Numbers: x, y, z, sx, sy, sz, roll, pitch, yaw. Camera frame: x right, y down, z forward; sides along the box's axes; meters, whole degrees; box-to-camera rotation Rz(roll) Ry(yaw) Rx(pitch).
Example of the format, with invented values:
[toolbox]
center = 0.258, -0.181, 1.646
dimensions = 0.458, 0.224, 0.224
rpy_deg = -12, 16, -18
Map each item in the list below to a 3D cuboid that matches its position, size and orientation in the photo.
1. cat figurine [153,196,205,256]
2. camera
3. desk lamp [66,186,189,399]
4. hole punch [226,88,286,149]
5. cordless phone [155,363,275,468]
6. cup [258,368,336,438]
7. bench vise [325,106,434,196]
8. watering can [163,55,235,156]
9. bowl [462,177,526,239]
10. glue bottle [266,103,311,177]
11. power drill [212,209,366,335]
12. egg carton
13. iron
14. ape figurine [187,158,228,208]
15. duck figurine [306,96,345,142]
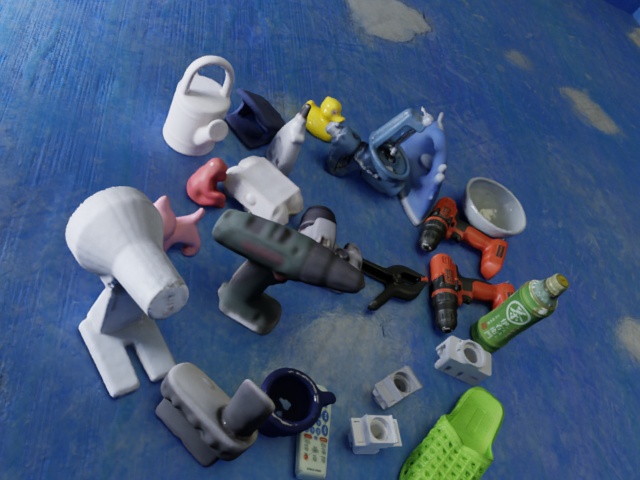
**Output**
[cat figurine]
center = -0.240, -0.024, 0.900
dimensions = 0.128, 0.117, 0.067
rpy_deg = -13, 62, -37
[camera]
center = 0.010, 0.004, 1.038
dimensions = 0.143, 0.100, 0.137
rpy_deg = 23, 47, -13
[desk lamp]
center = -0.247, 0.066, 0.757
dimensions = 0.118, 0.213, 0.203
rpy_deg = -18, 66, -39
[hole punch]
center = -0.123, -0.258, 1.176
dimensions = 0.101, 0.091, 0.108
rpy_deg = -25, 70, -41
[cordless phone]
center = -0.128, 0.201, 0.738
dimensions = 0.147, 0.185, 0.094
rpy_deg = 41, 45, 5
[cup]
center = -0.044, 0.242, 0.819
dimensions = 0.118, 0.095, 0.091
rpy_deg = 4, 53, -28
[bench vise]
center = 0.120, -0.195, 1.180
dimensions = 0.208, 0.219, 0.121
rpy_deg = 12, 50, -22
[watering can]
center = -0.210, -0.247, 1.044
dimensions = 0.101, 0.194, 0.172
rpy_deg = -29, 73, -42
[bowl]
center = 0.392, -0.062, 1.336
dimensions = 0.168, 0.074, 0.167
rpy_deg = 16, 48, -19
[glue bottle]
center = -0.055, -0.198, 1.111
dimensions = 0.037, 0.173, 0.078
rpy_deg = 1, 54, -29
[power drill]
center = -0.069, 0.056, 0.874
dimensions = 0.230, 0.208, 0.076
rpy_deg = 31, 45, -5
[egg carton]
center = -0.107, -0.087, 1.064
dimensions = 0.150, 0.069, 0.107
rpy_deg = 41, 45, 5
[iron]
center = 0.246, -0.167, 1.287
dimensions = 0.119, 0.141, 0.258
rpy_deg = 18, 48, -17
[ape figurine]
center = -0.191, -0.107, 1.014
dimensions = 0.076, 0.092, 0.078
rpy_deg = 16, 48, -19
[duck figurine]
center = 0.012, -0.283, 1.280
dimensions = 0.104, 0.086, 0.078
rpy_deg = 44, 46, 8
